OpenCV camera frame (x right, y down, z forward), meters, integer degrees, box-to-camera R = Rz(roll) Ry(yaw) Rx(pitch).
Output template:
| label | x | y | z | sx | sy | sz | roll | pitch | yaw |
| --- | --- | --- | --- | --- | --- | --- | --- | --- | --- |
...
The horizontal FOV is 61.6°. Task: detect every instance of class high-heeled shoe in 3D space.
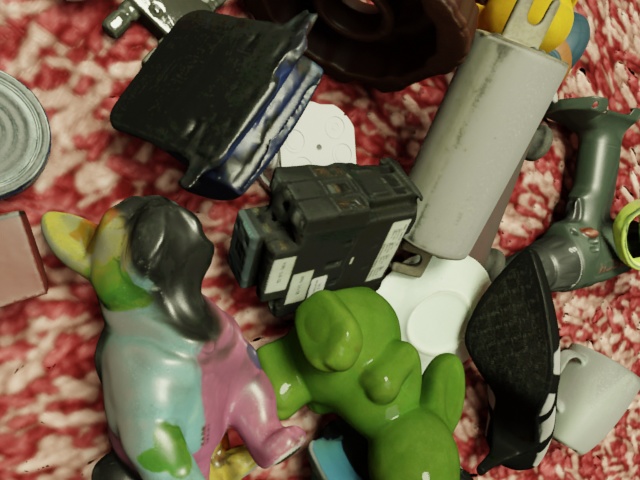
| label | x | y | z | sx | sy | sz | roll | pitch | yaw |
| --- | --- | --- | --- | --- | --- | --- | --- | --- | --- |
| high-heeled shoe | 0.206 | 0.123 | 0.527 | 0.145 | 0.086 | 0.248 | -9 | 113 | -47 |

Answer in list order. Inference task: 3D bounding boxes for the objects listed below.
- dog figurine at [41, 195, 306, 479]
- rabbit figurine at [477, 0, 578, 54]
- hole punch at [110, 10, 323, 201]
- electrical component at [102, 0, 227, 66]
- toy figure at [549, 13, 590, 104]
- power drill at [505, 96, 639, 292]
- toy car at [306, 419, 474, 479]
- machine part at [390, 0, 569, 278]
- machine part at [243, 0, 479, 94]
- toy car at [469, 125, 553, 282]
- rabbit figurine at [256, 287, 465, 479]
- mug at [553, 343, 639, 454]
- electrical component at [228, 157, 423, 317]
| label | x | y | z | sx | sy | sz | roll | pitch | yaw |
| --- | --- | --- | --- | --- | --- | --- | --- | --- | --- |
| dog figurine | -0.115 | 0.076 | 0.369 | 0.108 | 0.191 | 0.219 | -15 | 69 | -44 |
| rabbit figurine | 0.177 | -0.225 | 0.480 | 0.122 | 0.162 | 0.173 | 31 | 56 | -27 |
| hole punch | -0.061 | -0.086 | 0.377 | 0.142 | 0.116 | 0.092 | -56 | 146 | -15 |
| electrical component | -0.112 | -0.171 | 0.403 | 0.063 | 0.021 | 0.094 | 44 | 73 | -22 |
| toy figure | 0.236 | -0.187 | 0.552 | 0.064 | 0.058 | 0.154 | 47 | 53 | -2 |
| power drill | 0.282 | -0.047 | 0.586 | 0.232 | 0.086 | 0.207 | 0 | 88 | -30 |
| toy car | 0.054 | 0.224 | 0.472 | 0.161 | 0.109 | 0.102 | 8 | 115 | -40 |
| machine part | 0.122 | -0.072 | 0.432 | 0.079 | 0.079 | 0.243 | 9 | 115 | -28 |
| machine part | 0.029 | -0.181 | 0.398 | 0.179 | 0.179 | 0.056 | 28 | 76 | -26 |
| toy car | 0.163 | -0.052 | 0.537 | 0.089 | 0.053 | 0.202 | 22 | 86 | -17 |
| rabbit figurine | 0.046 | 0.134 | 0.424 | 0.159 | 0.121 | 0.170 | 5 | 47 | -53 |
| mug | 0.288 | 0.176 | 0.598 | 0.109 | 0.081 | 0.107 | 34 | 85 | -32 |
| electrical component | -0.001 | -0.001 | 0.415 | 0.134 | 0.058 | 0.114 | -10 | 139 | -30 |
